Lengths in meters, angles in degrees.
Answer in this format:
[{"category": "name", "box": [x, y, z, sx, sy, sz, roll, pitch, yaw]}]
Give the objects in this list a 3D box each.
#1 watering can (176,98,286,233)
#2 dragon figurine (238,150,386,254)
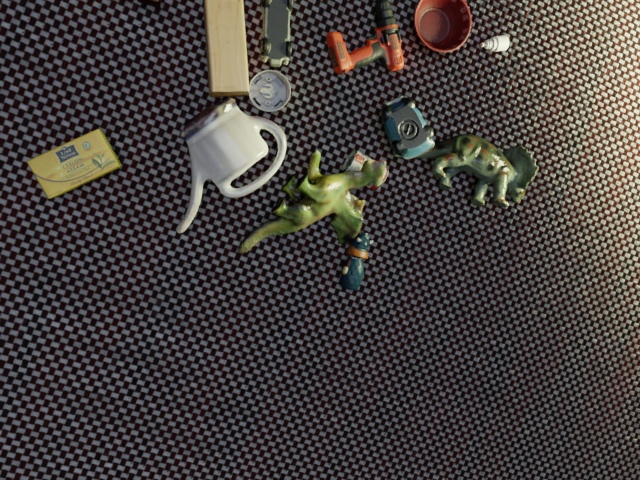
[{"category": "watering can", "box": [-0.248, -0.189, 1.225, 0.349, 0.104, 0.223, -37, 101, -8]}, {"category": "dragon figurine", "box": [0.004, -0.065, 1.295, 0.240, 0.125, 0.406, 35, 109, -23]}]
